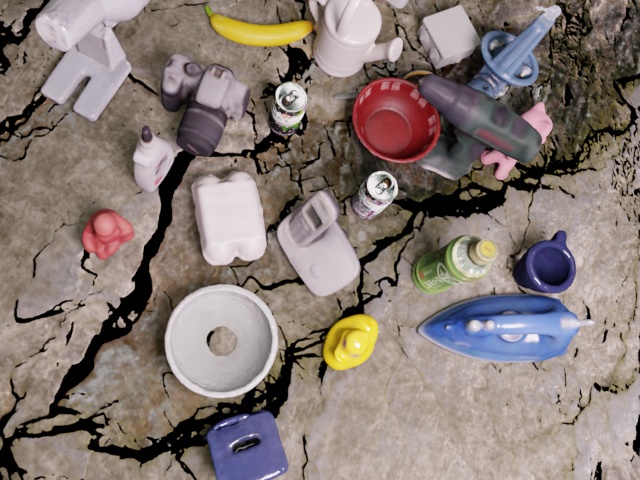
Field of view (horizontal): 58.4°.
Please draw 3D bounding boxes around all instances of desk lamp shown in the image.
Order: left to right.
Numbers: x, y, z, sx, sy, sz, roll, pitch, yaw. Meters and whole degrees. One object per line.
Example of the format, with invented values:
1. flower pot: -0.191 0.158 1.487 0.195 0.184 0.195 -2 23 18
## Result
1. desk lamp: -0.346 -0.320 0.868 0.118 0.213 0.203 27 74 -4

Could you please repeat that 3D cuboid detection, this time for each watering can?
1. watering can: 0.060 -0.365 0.971 0.173 0.194 0.101 15 75 -8

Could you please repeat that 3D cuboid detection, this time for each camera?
1. camera: -0.199 -0.217 0.934 0.143 0.100 0.137 20 75 -6

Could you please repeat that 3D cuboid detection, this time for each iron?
1. iron: 0.303 0.142 0.935 0.258 0.141 0.118 0 78 -11

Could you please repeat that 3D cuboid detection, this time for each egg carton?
1. egg carton: -0.144 -0.036 0.921 0.107 0.069 0.150 -11 80 -13

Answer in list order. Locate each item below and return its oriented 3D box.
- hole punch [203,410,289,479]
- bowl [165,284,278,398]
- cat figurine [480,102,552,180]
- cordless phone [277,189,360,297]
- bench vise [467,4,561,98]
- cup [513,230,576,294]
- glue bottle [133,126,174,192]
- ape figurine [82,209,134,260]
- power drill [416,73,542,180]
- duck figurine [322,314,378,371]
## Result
1. hole punch: -0.110 0.308 0.841 0.109 0.091 0.101 -16 81 -14
2. bowl: -0.150 0.155 0.875 0.167 0.074 0.167 3 77 -11
3. cat figurine: 0.366 -0.183 1.033 0.067 0.117 0.128 43 73 0
4. cordless phone: 0.008 0.003 0.883 0.094 0.185 0.147 -34 86 -16
5. bench vise: 0.329 -0.297 0.997 0.121 0.219 0.207 24 74 -5
6. cup: 0.384 0.041 0.999 0.092 0.095 0.118 27 74 -4
7. glue bottle: -0.256 -0.132 0.866 0.037 0.173 0.078 26 74 -4
8. ape figurine: -0.324 -0.016 0.868 0.078 0.092 0.076 -4 78 -12
9. power drill: 0.238 -0.179 0.958 0.230 0.208 0.076 20 74 -6
10. duck figurine: 0.055 0.161 0.910 0.105 0.086 0.077 -42 88 -17
